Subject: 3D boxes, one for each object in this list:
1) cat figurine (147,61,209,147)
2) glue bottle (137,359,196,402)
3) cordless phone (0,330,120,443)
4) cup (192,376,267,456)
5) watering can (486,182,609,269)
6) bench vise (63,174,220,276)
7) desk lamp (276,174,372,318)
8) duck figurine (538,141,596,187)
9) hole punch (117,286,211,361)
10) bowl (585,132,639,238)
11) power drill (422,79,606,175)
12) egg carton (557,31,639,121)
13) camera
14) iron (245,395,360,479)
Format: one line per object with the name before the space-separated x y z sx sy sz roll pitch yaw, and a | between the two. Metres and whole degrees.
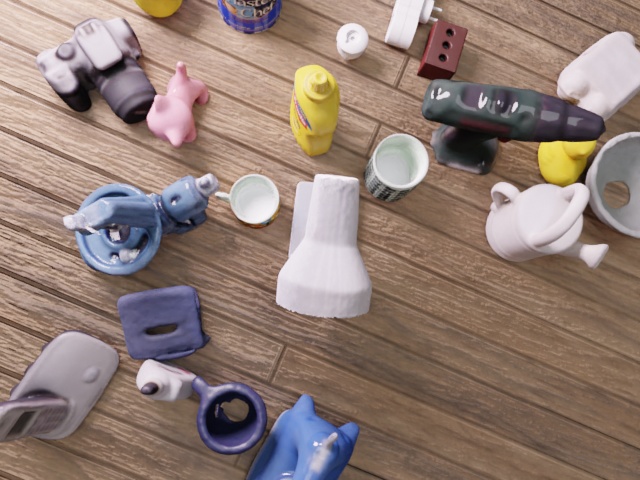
cat figurine | -0.207 -0.190 0.818 0.067 0.117 0.128 12 82 -4
glue bottle | -0.206 0.185 0.741 0.078 0.173 0.037 20 81 -2
cordless phone | -0.341 0.187 0.721 0.094 0.185 0.148 30 81 -1
cup | -0.128 0.229 0.783 0.118 0.095 0.092 44 81 1
watering can | 0.325 -0.025 0.813 0.173 0.194 0.101 16 81 -3
bench vise | -0.239 -0.042 0.744 0.121 0.219 0.207 43 81 1
desk lamp | 0.007 0.003 0.766 0.118 0.213 0.203 5 82 -5
duck figurine | 0.391 -0.137 0.889 0.077 0.086 0.105 14 81 -4
hole punch | -0.214 0.116 0.791 0.109 0.091 0.101 -9 84 -7
bowl | 0.484 -0.079 0.896 0.167 0.074 0.167 1 83 -6
power drill | 0.247 -0.159 0.815 0.229 0.208 0.076 13 81 -4
egg carton | 0.458 -0.262 0.920 0.150 0.069 0.107 -41 88 -9
camera | -0.308 -0.233 0.821 0.143 0.100 0.137 -34 87 -9
iron | -0.044 0.345 0.753 0.118 0.141 0.258 30 81 -1
